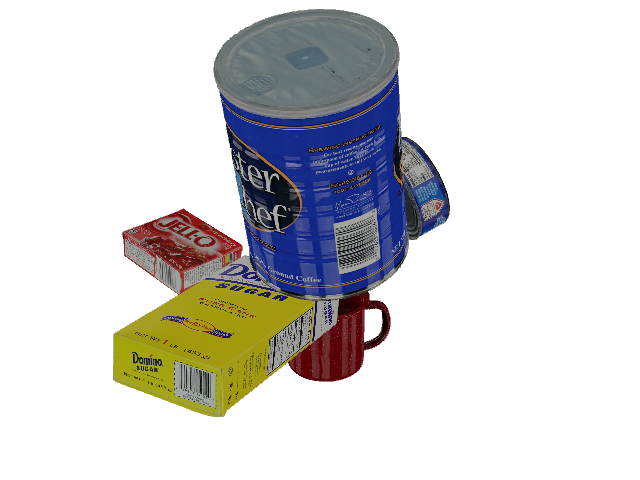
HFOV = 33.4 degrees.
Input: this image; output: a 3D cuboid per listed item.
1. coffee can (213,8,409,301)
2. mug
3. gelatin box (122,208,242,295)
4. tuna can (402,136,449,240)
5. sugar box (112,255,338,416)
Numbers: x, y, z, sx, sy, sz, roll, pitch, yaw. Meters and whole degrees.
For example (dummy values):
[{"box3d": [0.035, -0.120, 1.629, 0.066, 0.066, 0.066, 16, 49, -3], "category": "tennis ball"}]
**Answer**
[{"box3d": [-0.001, -0.049, 0.630, 0.103, 0.140, 0.103, -4, 41, 4], "category": "coffee can"}, {"box3d": [0.017, 0.093, 1.122, 0.117, 0.081, 0.093, -7, 26, -12], "category": "mug"}, {"box3d": [-0.128, 0.008, 0.986, 0.073, 0.030, 0.089, -24, 41, -39], "category": "gelatin box"}, {"box3d": [0.075, -0.046, 0.921, 0.033, 0.086, 0.086, -28, 7, -14], "category": "tuna can"}, {"box3d": [-0.065, 0.065, 0.801, 0.093, 0.048, 0.176, 16, 27, 23], "category": "sugar box"}]
